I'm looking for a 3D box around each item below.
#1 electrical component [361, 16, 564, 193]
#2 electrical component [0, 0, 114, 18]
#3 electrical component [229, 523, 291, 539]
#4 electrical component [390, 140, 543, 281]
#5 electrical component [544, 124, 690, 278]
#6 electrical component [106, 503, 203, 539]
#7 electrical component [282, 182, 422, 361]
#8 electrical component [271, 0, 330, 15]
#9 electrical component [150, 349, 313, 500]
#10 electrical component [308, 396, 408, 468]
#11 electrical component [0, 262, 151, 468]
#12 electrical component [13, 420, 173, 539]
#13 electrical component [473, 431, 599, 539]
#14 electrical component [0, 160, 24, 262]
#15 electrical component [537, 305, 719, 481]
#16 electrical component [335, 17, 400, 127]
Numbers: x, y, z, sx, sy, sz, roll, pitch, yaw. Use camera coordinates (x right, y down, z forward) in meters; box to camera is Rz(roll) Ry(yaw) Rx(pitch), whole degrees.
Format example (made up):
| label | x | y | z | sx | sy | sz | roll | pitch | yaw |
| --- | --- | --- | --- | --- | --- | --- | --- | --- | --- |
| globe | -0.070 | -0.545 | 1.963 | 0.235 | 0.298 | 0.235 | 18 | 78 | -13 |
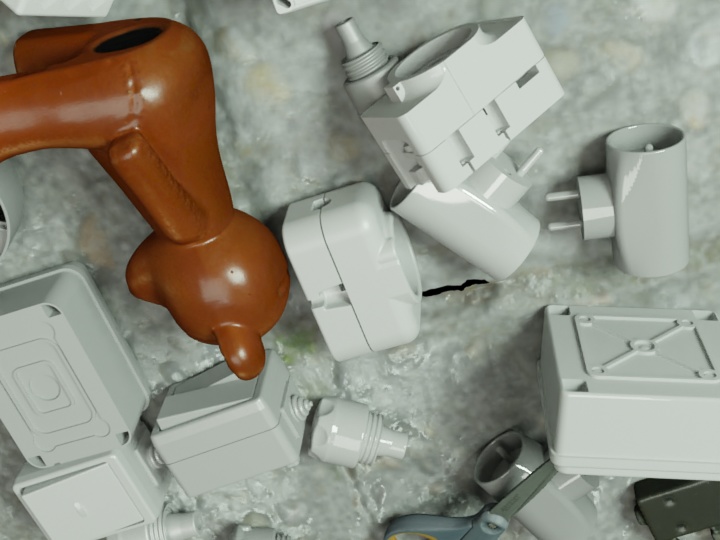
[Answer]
| label | x | y | z | sx | sy | sz | roll | pitch | yaw |
| --- | --- | --- | --- | --- | --- | --- | --- | --- | --- |
| electrical component | 0.052 | -0.091 | 0.564 | 0.089 | 0.050 | 0.055 | -41 | 113 | -16 |
| electrical component | -0.169 | -0.172 | 0.557 | 0.077 | 0.066 | 0.047 | 41 | 117 | 16 |
| electrical component | -0.061 | 0.202 | 0.754 | 0.062 | 0.048 | 0.048 | 2 | 118 | -2 |
| electrical component | 0.071 | -0.045 | 0.613 | 0.077 | 0.043 | 0.079 | 33 | 115 | -13 |
| electrical component | 0.145 | -0.037 | 0.611 | 0.079 | 0.043 | 0.077 | -6 | 117 | 8 |
| electrical component | -0.141 | 0.182 | 0.751 | 0.062 | 0.043 | 0.043 | -14 | 116 | 10 |
| electrical component | 0.000 | 0.000 | 0.636 | 0.059 | 0.053 | 0.095 | -16 | 115 | 13 |
| electrical component | -0.004 | -0.177 | 0.539 | 0.096 | 0.061 | 0.061 | -15 | 115 | 12 |
| electrical component | -0.078 | 0.093 | 0.687 | 0.096 | 0.061 | 0.061 | -21 | 114 | 15 |
| electrical component | -0.001 | 0.108 | 0.700 | 0.062 | 0.043 | 0.043 | 14 | 118 | -4 |
| electrical component | -0.191 | 0.059 | 0.681 | 0.078 | 0.057 | 0.113 | -17 | 116 | 13 |
| electrical component | -0.173 | 0.141 | 0.721 | 0.096 | 0.061 | 0.061 | -19 | 115 | 14 |
| electrical component | 0.129 | 0.136 | 0.704 | 0.079 | 0.044 | 0.077 | -39 | 109 | 21 |
| electrical component | -0.251 | -0.036 | 0.631 | 0.099 | 0.064 | 0.099 | 2 | 118 | 4 |
| electrical component | 0.163 | 0.068 | 0.629 | 0.109 | 0.108 | 0.056 | 2 | 115 | 4 |
| electrical component | 0.006 | -0.109 | 0.589 | 0.035 | 0.035 | 0.061 | -24 | 111 | 16 |
